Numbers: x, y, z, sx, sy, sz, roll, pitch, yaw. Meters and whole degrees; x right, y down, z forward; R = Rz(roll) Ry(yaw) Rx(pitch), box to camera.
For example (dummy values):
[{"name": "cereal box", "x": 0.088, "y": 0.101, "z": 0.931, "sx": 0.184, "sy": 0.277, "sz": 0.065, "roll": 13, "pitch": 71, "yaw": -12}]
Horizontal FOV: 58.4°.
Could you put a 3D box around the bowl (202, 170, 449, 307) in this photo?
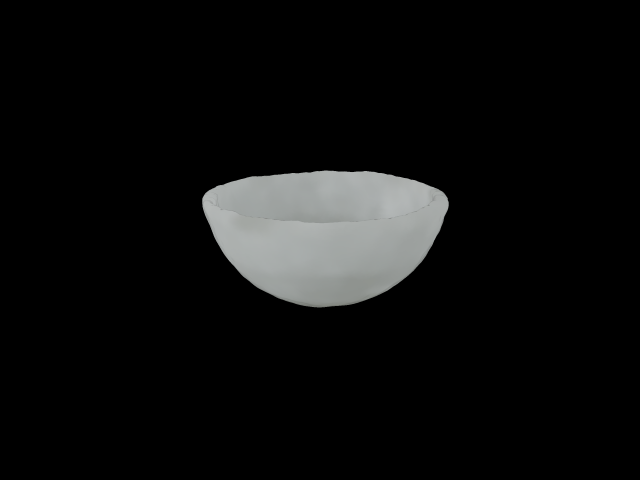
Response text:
[{"name": "bowl", "x": 0.004, "y": 0.001, "z": 0.400, "sx": 0.167, "sy": 0.075, "sz": 0.167, "roll": 0, "pitch": 17, "yaw": 0}]
